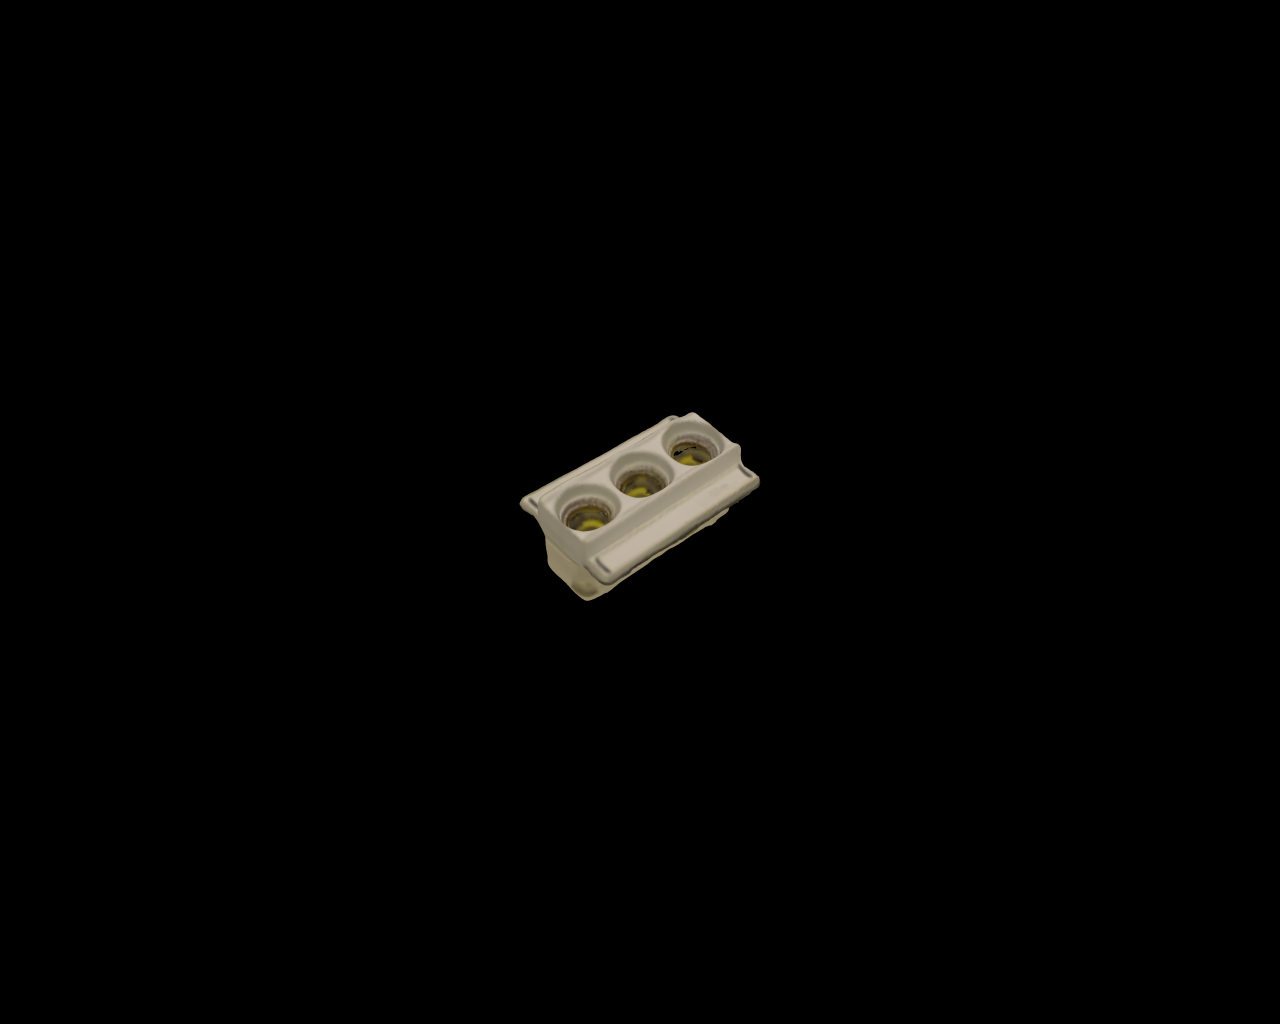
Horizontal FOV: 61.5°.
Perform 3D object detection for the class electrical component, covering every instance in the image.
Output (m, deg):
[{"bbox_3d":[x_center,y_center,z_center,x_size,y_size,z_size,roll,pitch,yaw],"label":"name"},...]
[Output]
[{"bbox_3d":[0.001,-0.003,0.650,0.121,0.063,0.079,-32,54,-27],"label":"electrical component"}]
